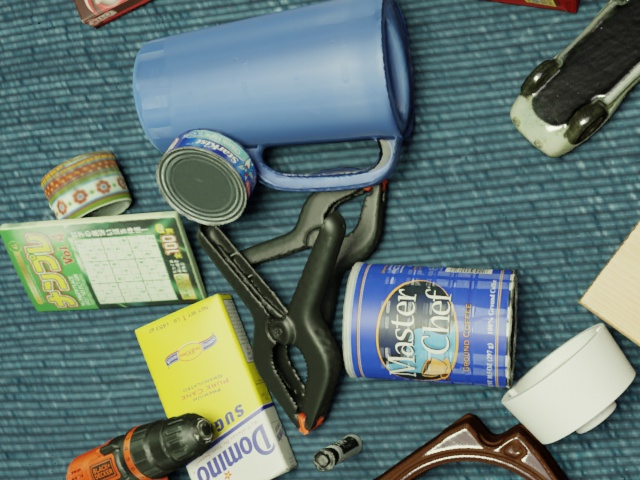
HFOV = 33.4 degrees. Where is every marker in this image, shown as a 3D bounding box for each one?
[{"bbox_3d":[0.016,0.185,0.929,0.020,0.121,0.020,-1,85,13],"label":"marker"}]

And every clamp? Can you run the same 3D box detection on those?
[{"bbox_3d":[-0.007,0.001,0.990,0.120,0.039,0.171,33,97,8],"label":"clamp"},{"bbox_3d":[-0.022,0.070,0.951,0.165,0.036,0.210,-12,99,41],"label":"clamp"}]

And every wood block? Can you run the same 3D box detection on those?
[{"bbox_3d":[0.325,0.077,0.879,0.206,0.090,0.091,36,95,13],"label":"wood block"}]

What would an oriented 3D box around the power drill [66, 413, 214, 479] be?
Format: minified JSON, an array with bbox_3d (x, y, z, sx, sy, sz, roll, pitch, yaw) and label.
[{"bbox_3d":[-0.140,0.260,0.969,0.185,0.057,0.188,-27,79,37],"label":"power drill"}]

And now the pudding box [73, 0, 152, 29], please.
[{"bbox_3d":[-0.210,-0.279,1.057,0.090,0.039,0.113,-24,82,11],"label":"pudding box"}]

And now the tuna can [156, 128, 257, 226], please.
[{"bbox_3d":[-0.100,-0.056,0.945,0.086,0.033,0.086,12,134,13],"label":"tuna can"}]

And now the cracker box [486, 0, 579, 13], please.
[{"bbox_3d":[0.120,-0.260,0.913,0.214,0.164,0.072,10,87,13],"label":"cracker box"}]

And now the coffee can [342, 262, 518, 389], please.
[{"bbox_3d":[0.098,0.073,0.927,0.140,0.102,0.103,2,87,13],"label":"coffee can"}]

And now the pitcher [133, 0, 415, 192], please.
[{"bbox_3d":[-0.039,-0.133,0.964,0.243,0.145,0.149,-6,44,16],"label":"pitcher"}]

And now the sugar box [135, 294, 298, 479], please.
[{"bbox_3d":[-0.097,0.148,0.997,0.093,0.048,0.176,-25,80,11],"label":"sugar box"}]
